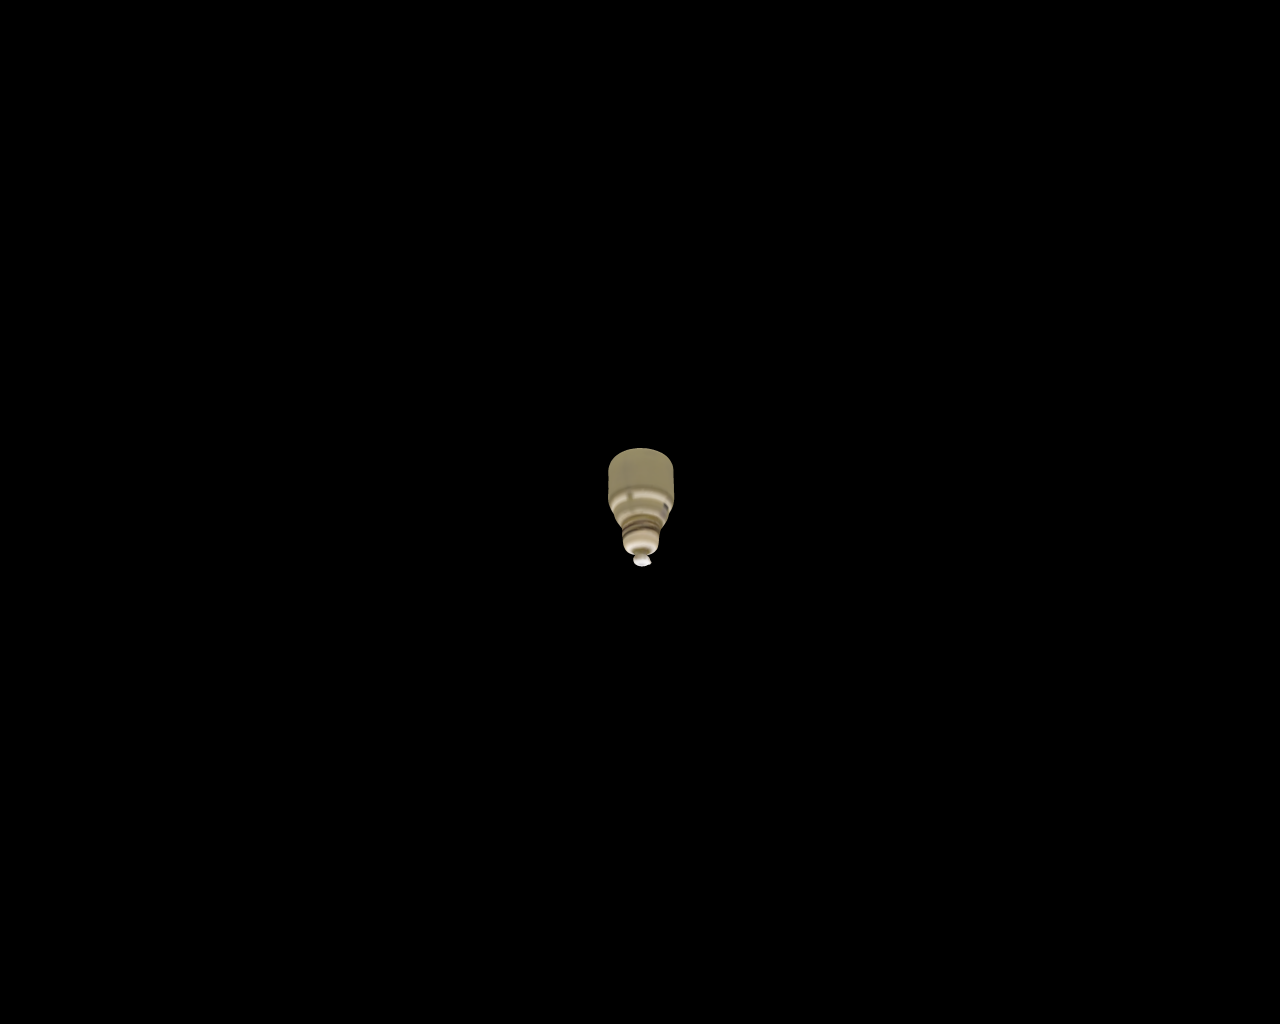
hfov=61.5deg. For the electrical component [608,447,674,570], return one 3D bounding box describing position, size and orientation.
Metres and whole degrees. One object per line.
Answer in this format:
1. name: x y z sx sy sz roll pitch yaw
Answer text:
1. electrical component: 0.001 -0.003 0.650 0.040 0.078 0.040 0 -31 0
